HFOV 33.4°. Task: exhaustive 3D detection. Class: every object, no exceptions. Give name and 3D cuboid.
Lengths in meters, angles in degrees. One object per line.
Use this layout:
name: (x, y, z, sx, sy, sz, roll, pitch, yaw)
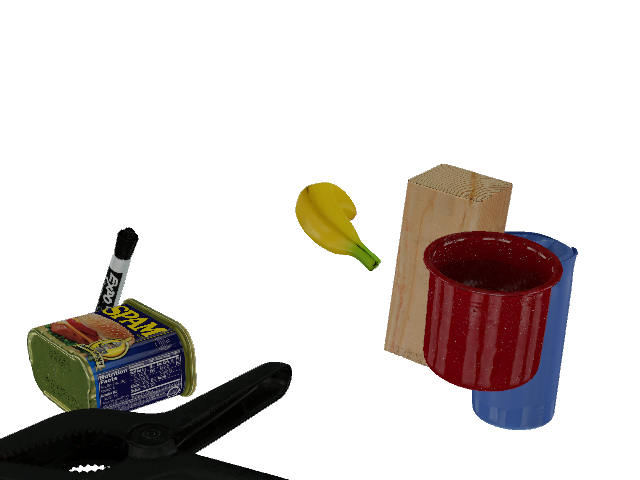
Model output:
banana: (0.008, -0.019, 0.913, 0.037, 0.069, 0.198, -41, 13, 8)
clamp: (-0.090, 0.116, 0.591, 0.209, 0.036, 0.164, -1, 22, -11)
pitcher: (0.246, 0.118, 1.377, 0.149, 0.243, 0.144, 5, 18, 16)
mug: (0.111, 0.044, 0.741, 0.093, 0.081, 0.117, -3, 27, -10)
marker: (-0.189, 0.039, 0.978, 0.020, 0.121, 0.020, 17, 30, -10)
wood block: (0.142, 0.031, 1.193, 0.090, 0.206, 0.090, 19, 25, 28)
can of meat: (-0.153, 0.087, 0.772, 0.083, 0.057, 0.102, -15, 22, -37)
